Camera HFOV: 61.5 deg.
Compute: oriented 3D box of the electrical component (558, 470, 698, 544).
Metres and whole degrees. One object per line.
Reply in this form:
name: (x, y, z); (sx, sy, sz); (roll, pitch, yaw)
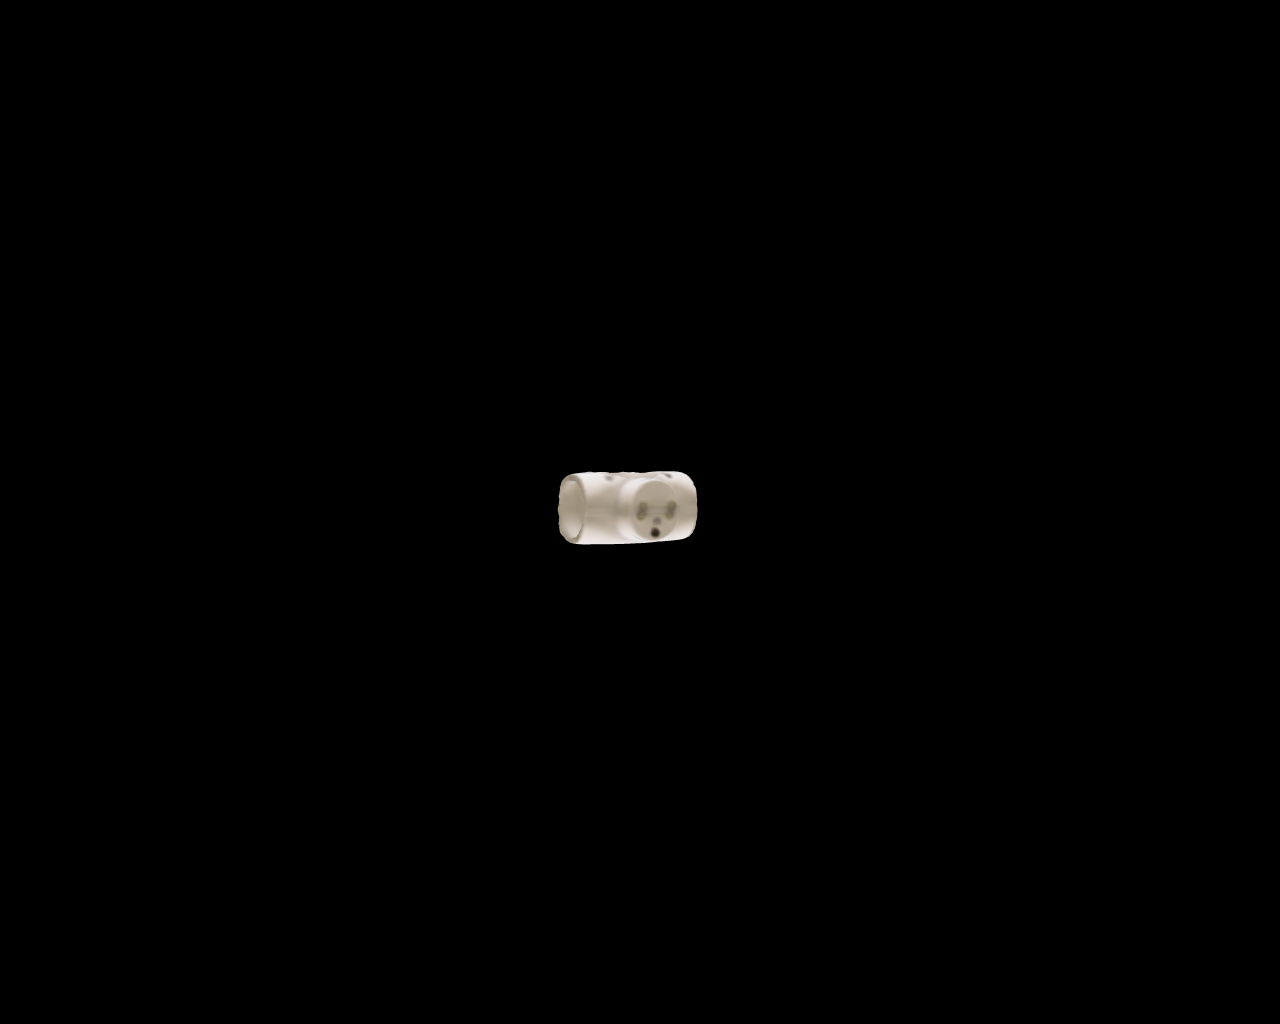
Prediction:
electrical component: (0.001, -0.003, 0.650); (0.077, 0.044, 0.079); (-2, 4, -27)
